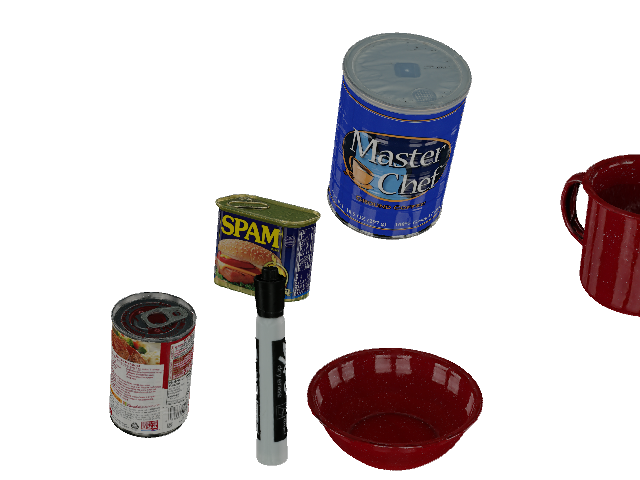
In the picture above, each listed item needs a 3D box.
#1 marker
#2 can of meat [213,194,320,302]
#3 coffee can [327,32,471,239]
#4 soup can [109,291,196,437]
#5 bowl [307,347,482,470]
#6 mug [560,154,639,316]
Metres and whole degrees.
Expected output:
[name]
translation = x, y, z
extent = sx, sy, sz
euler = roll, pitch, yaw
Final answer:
[marker]
translation = -0.029, 0.074, 0.630
extent = 0.020, 0.121, 0.020
euler = 0, 15, 0
[can of meat]
translation = -0.055, 0.008, 1.036
extent = 0.102, 0.084, 0.057
euler = 15, 19, 29
[coffee can]
translation = 0.063, -0.086, 0.889
extent = 0.102, 0.140, 0.103
euler = 3, 44, -4
[soup can]
translation = -0.139, 0.103, 0.881
extent = 0.068, 0.102, 0.068
euler = 6, 30, -4
[bowl]
translation = 0.068, 0.164, 0.994
extent = 0.162, 0.055, 0.162
euler = -1, 26, 0
[mug]
translation = 0.212, -0.006, 0.731
extent = 0.093, 0.081, 0.117
euler = -26, 39, -34
